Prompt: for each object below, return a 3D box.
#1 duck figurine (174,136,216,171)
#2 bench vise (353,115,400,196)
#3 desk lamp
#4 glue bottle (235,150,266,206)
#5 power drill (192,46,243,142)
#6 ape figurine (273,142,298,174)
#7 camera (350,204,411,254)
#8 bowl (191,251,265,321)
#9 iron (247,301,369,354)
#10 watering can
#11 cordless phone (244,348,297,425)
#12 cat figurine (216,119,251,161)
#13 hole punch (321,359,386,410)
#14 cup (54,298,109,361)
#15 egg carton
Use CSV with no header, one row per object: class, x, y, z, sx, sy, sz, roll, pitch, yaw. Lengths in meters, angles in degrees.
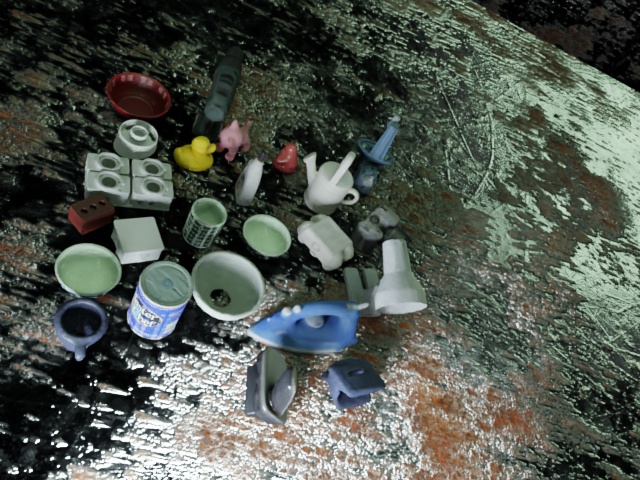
duck figurine,-0.313,-0.227,1.450,0.105,0.086,0.077,0,56,-30
bench vise,0.174,-0.241,1.654,0.122,0.219,0.207,11,51,-23
desk lamp,0.155,0.107,1.377,0.118,0.213,0.203,5,54,-27
glue bottle,-0.169,-0.163,1.425,0.037,0.173,0.078,6,53,-26
power drill,-0.267,-0.371,1.503,0.076,0.208,0.229,19,49,-17
ape figurine,-0.089,-0.233,1.582,0.078,0.092,0.076,-23,70,-40
camera,0.177,-0.019,1.567,0.137,0.100,0.143,42,46,5
bowl,-0.209,0.112,1.257,0.168,0.074,0.167,16,49,-19
iron,-0.020,0.175,1.272,0.259,0.141,0.118,3,55,-29
watering can,0.032,-0.165,1.529,0.173,0.194,0.101,19,48,-17
cordless phone,-0.078,0.272,1.133,0.094,0.185,0.147,11,51,-23
cat figurine,-0.224,-0.275,1.517,0.067,0.117,0.128,39,46,3
hole punch,0.074,0.308,1.260,0.109,0.091,0.101,-5,59,-33
cup,-0.443,0.178,1.054,0.092,0.095,0.117,5,54,-27
egg carton,0.014,0.005,1.473,0.150,0.069,0.107,48,47,10
